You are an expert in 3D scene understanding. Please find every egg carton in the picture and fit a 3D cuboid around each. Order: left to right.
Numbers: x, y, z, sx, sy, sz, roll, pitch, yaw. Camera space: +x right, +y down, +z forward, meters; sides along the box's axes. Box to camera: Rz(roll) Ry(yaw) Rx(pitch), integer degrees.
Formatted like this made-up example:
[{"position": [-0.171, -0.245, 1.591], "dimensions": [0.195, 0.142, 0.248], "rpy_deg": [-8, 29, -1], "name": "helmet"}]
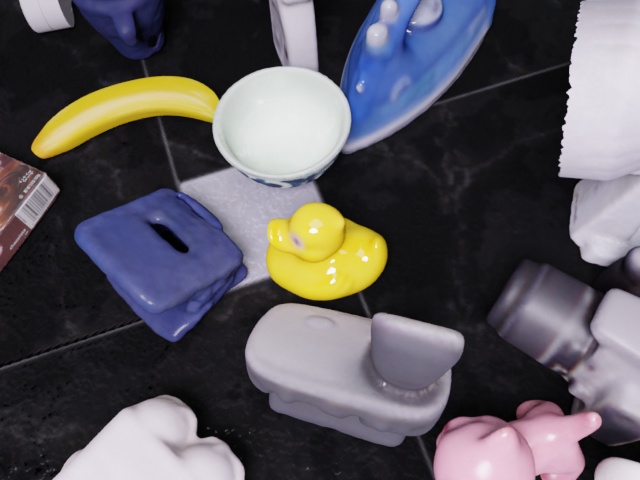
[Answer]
[{"position": [-0.131, 0.186, 0.392], "dimensions": [0.107, 0.069, 0.150], "rpy_deg": [37, 70, 18], "name": "egg carton"}]

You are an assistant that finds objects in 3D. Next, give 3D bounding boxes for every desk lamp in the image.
[{"position": [0.258, -0.067, 0.425], "dimensions": [0.203, 0.214, 0.118], "rpy_deg": [15, 65, 9], "name": "desk lamp"}]

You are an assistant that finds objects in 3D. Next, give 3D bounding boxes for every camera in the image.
[{"position": [0.208, 0.056, 0.429], "dimensions": [0.136, 0.101, 0.143], "rpy_deg": [32, 69, 16], "name": "camera"}]

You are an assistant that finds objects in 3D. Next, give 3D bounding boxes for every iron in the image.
[{"position": [0.087, -0.213, 0.540], "dimensions": [0.118, 0.141, 0.258], "rpy_deg": [27, 68, 14], "name": "iron"}]

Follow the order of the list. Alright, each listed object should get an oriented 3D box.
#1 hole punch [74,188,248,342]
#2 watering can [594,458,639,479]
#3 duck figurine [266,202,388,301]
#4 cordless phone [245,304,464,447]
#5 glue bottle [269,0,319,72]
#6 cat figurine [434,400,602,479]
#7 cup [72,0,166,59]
[{"position": [-0.126, 0.009, 0.466], "dimensions": [0.108, 0.091, 0.101], "rpy_deg": [39, 71, 18], "name": "hole punch"}, {"position": [0.251, 0.170, 0.320], "dimensions": [0.172, 0.194, 0.101], "rpy_deg": [5, 64, 4], "name": "watering can"}, {"position": [0.004, 0.002, 0.469], "dimensions": [0.104, 0.086, 0.077], "rpy_deg": [2, 64, 3], "name": "duck figurine"}, {"position": [0.020, 0.070, 0.380], "dimensions": [0.147, 0.185, 0.094], "rpy_deg": [11, 65, 7], "name": "cordless phone"}, {"position": [-0.026, -0.228, 0.533], "dimensions": [0.037, 0.173, 0.078], "rpy_deg": [-17, 65, -6], "name": "glue bottle"}, {"position": [0.125, 0.143, 0.379], "dimensions": [0.128, 0.118, 0.067], "rpy_deg": [-18, 65, -7], "name": "cat figurine"}, {"position": [-0.190, -0.222, 0.578], "dimensions": [0.092, 0.095, 0.117], "rpy_deg": [-16, 65, -6], "name": "cup"}]
